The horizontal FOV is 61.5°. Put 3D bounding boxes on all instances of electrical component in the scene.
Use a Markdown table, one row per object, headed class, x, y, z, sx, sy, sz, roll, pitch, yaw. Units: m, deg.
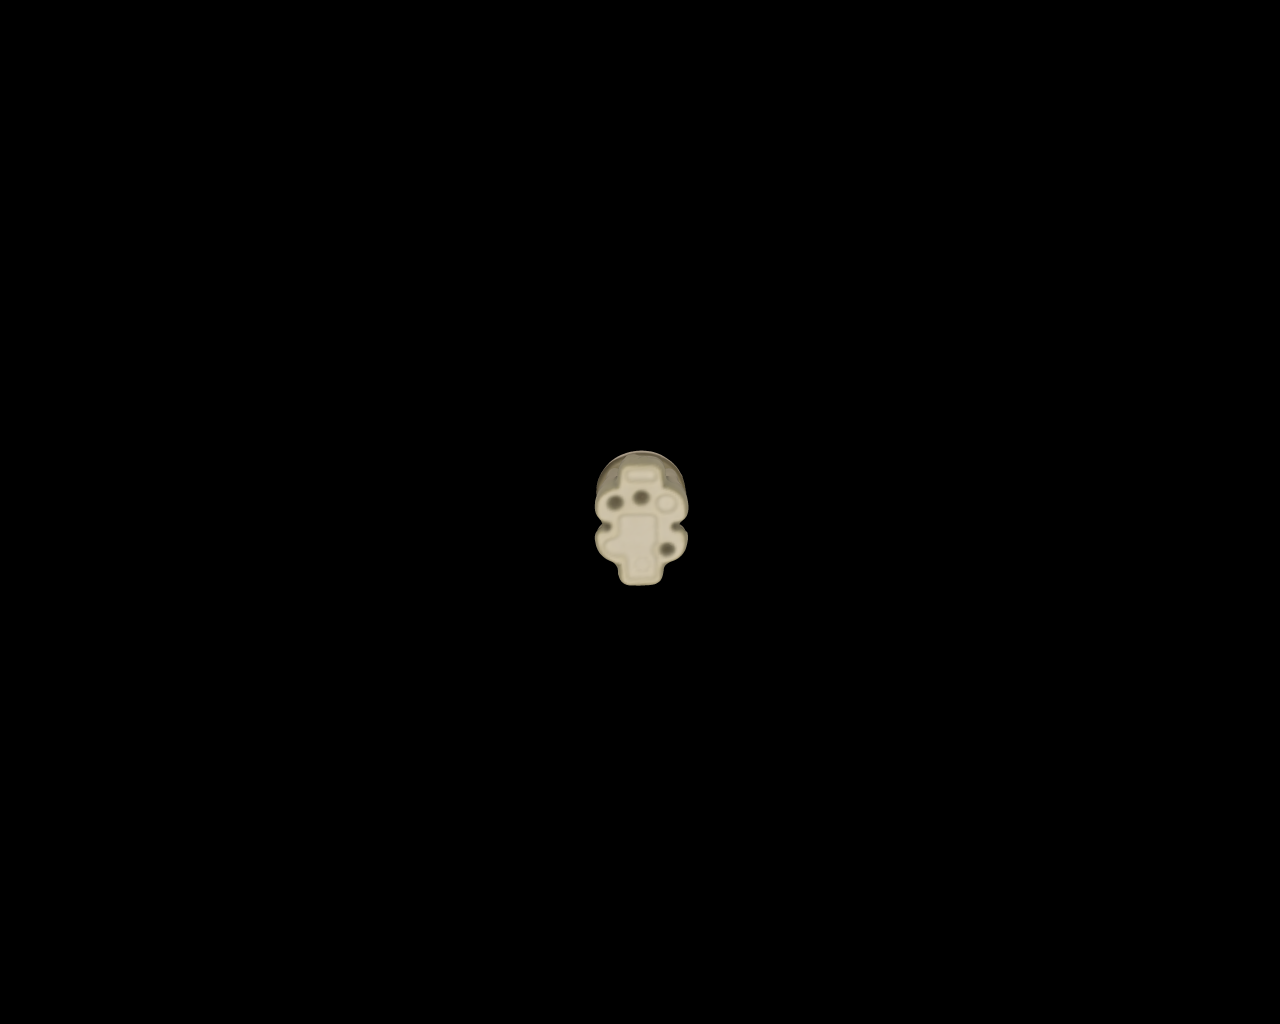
| class | x | y | z | sx | sy | sz | roll | pitch | yaw |
| --- | --- | --- | --- | --- | --- | --- | --- | --- | --- |
| electrical component | 0.001 | -0.003 | 0.650 | 0.058 | 0.078 | 0.057 | 0 | 24 | 0 |
